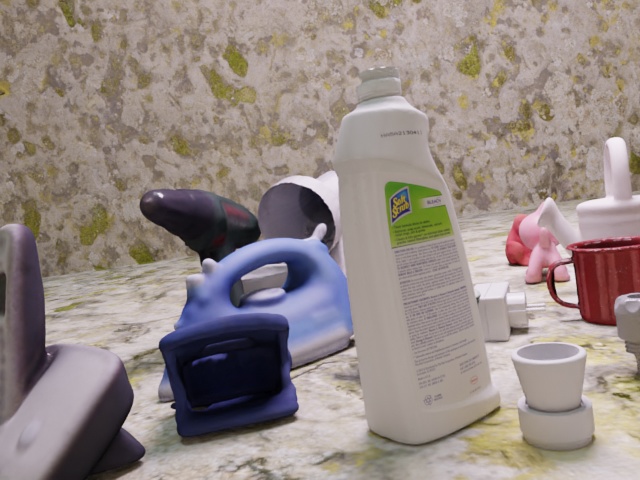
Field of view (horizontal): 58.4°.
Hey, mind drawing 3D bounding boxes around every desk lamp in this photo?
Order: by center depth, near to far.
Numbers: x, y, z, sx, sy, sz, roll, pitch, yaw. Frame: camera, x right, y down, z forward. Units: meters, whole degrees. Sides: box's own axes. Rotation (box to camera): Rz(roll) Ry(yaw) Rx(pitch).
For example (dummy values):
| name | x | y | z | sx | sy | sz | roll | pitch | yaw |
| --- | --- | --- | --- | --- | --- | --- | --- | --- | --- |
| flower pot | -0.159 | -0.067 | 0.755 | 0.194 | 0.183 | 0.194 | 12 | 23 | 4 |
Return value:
| name | x | y | z | sx | sy | sz | roll | pitch | yaw |
| --- | --- | --- | --- | --- | --- | --- | --- | --- | --- |
| desk lamp | 0.008 | 0.003 | 0.863 | 0.117 | 0.213 | 0.204 | -6 | 4 | 26 |

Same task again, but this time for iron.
| name | x | y | z | sx | sy | sz | roll | pitch | yaw |
| --- | --- | --- | --- | --- | --- | --- | --- | --- | --- |
| iron | -0.068 | 0.066 | 0.627 | 0.259 | 0.141 | 0.118 | -12 | 5 | -43 |

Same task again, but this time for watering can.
| name | x | y | z | sx | sy | sz | roll | pitch | yaw |
| --- | --- | --- | --- | --- | --- | --- | --- | --- | --- |
| watering can | 0.370 | -0.031 | 0.723 | 0.173 | 0.194 | 0.101 | -8 | 4 | 2 |

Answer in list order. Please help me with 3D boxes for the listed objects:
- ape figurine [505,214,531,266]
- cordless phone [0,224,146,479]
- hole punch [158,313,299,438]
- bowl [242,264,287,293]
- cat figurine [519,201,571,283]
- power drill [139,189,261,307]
| name | x | y | z | sx | sy | sz | roll | pitch | yaw |
| --- | --- | --- | --- | --- | --- | --- | --- | --- | --- |
| ape figurine | 0.374 | -0.002 | 1.054 | 0.078 | 0.092 | 0.076 | -9 | 4 | -12 |
| cordless phone | -0.203 | 0.078 | 0.412 | 0.147 | 0.185 | 0.094 | -5 | 5 | 40 |
| hole punch | -0.078 | 0.103 | 0.483 | 0.109 | 0.091 | 0.101 | -9 | 4 | -11 |
| bowl | -0.101 | 0.086 | 0.907 | 0.167 | 0.075 | 0.167 | -8 | 4 | 1 |
| cat figurine | 0.347 | 0.000 | 0.895 | 0.067 | 0.118 | 0.128 | -7 | 4 | 18 |
| power drill | -0.137 | 0.035 | 0.734 | 0.075 | 0.208 | 0.230 | -7 | 4 | 19 |
